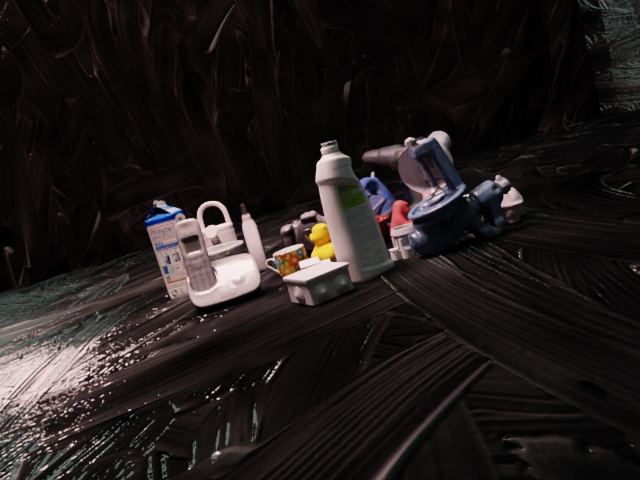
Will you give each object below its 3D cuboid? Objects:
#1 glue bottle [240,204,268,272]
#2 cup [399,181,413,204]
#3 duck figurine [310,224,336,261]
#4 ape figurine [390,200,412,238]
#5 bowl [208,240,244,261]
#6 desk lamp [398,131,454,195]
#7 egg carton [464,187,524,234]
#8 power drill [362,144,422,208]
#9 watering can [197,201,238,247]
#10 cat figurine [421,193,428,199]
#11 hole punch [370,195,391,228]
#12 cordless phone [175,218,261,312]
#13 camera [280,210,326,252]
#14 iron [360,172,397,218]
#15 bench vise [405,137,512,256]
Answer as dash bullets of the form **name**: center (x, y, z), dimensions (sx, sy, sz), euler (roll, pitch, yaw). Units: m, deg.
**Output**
- **glue bottle**: center (-0.169, -0.008, 1.427), dimensions (0.037, 0.173, 0.078), euler (-17, 8, -6)
- **cup**: center (0.297, -0.146, 1.750), dimensions (0.091, 0.095, 0.118), euler (-14, 8, 13)
- **duck figurine**: center (0.012, 0.005, 1.302), dimensions (0.078, 0.086, 0.104), euler (-21, 9, -31)
- **ape figurine**: center (0.187, -0.044, 1.268), dimensions (0.076, 0.092, 0.078), euler (-15, 8, 8)
- **bowl**: center (-0.278, 0.059, 1.542), dimensions (0.167, 0.075, 0.167), euler (-16, 8, 3)
- **desk lamp**: center (0.278, -0.144, 1.339), dimensions (0.117, 0.213, 0.204), euler (-11, 10, 31)
- **egg carton**: center (0.341, -0.063, 1.177), dimensions (0.150, 0.069, 0.107), euler (-13, 8, 18)
- **power drill**: center (0.248, -0.175, 1.631), dimensions (0.229, 0.208, 0.076), euler (-12, 9, 24)
- **watering can**: center (-0.301, -0.020, 1.699), dimensions (0.101, 0.194, 0.172), euler (-19, 9, -20)
- **cat figurine**: center (0.307, -0.124, 1.491), dimensions (0.067, 0.118, 0.127), euler (-21, 10, -32)
- **hole punch**: center (0.132, -0.065, 1.529), dimensions (0.101, 0.091, 0.108), euler (-18, 8, -15)
- **cordless phone**: center (-0.206, 0.038, 1.144), dimensions (0.148, 0.185, 0.094), euler (-18, 8, -11)
- **camera**: center (-0.037, -0.016, 1.490), dimensions (0.143, 0.101, 0.137), euler (-15, 8, 8)
- **iron**: center (0.141, -0.119, 1.697), dimensions (0.118, 0.141, 0.259), euler (-12, 9, 25)
- **bench vise**: center (0.242, -0.098, 1.071), dimensions (0.208, 0.220, 0.121), euler (-20, 9, -25)
